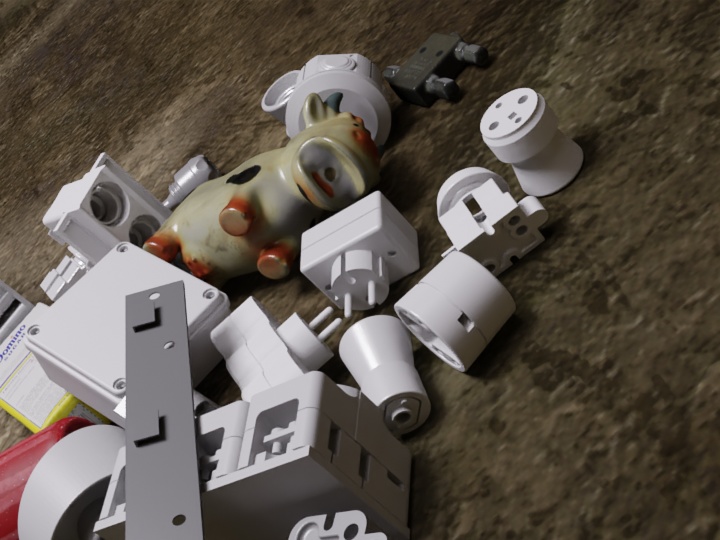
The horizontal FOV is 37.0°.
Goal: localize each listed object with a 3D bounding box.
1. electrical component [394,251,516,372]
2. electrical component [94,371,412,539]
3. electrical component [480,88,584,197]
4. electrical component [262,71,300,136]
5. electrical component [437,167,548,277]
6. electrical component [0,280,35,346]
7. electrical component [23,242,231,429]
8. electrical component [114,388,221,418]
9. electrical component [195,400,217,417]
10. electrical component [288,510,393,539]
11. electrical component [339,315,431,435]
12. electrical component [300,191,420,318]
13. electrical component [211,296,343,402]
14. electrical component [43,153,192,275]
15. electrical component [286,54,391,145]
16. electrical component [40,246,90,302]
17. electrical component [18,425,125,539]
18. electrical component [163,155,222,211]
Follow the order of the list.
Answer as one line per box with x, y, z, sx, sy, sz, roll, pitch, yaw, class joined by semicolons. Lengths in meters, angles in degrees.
0.055;0.023;0.615;0.047;0.055;0.055;-46;33;-10;electrical component
-0.057;0.120;0.595;0.150;0.089;0.061;-24;38;28;electrical component
0.107;-0.079;0.670;0.045;0.055;0.045;-29;36;24;electrical component
-0.047;-0.130;0.890;0.045;0.055;0.045;-28;36;23;electrical component
0.076;-0.031;0.660;0.066;0.048;0.055;-38;41;10;electrical component
-0.365;0.031;1.006;0.186;0.105;0.060;16;66;53;electrical component
-0.162;0.048;0.768;0.109;0.056;0.108;25;58;30;electrical component
-0.116;0.097;0.699;0.064;0.081;0.042;27;73;26;electrical component
-0.078;0.101;0.662;0.035;0.061;0.035;-28;36;23;electrical component
-0.003;0.157;0.527;0.078;0.057;0.058;-17;42;35;electrical component
0.016;0.063;0.624;0.044;0.044;0.065;-36;39;12;electrical component
0.000;0.000;0.705;0.066;0.047;0.076;-28;37;23;electrical component
-0.042;0.053;0.682;0.074;0.052;0.138;-42;29;-1;electrical component
-0.186;-0.022;0.859;0.063;0.121;0.078;-11;45;43;electrical component
-0.016;-0.125;0.831;0.080;0.080;0.051;-29;31;22;electrical component
-0.252;0.006;0.969;0.055;0.048;0.066;-55;34;-3;electrical component
-0.158;0.152;0.662;0.064;0.099;0.099;24;71;49;electrical component
-0.154;-0.072;0.960;0.061;0.035;0.035;-40;33;9;electrical component
